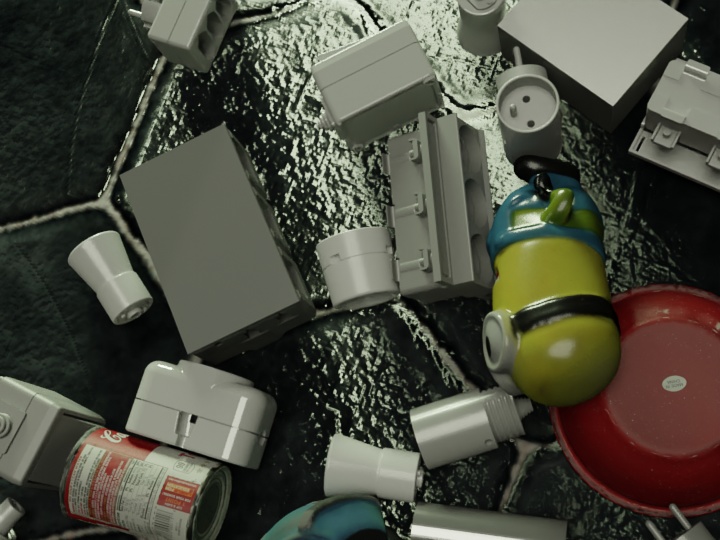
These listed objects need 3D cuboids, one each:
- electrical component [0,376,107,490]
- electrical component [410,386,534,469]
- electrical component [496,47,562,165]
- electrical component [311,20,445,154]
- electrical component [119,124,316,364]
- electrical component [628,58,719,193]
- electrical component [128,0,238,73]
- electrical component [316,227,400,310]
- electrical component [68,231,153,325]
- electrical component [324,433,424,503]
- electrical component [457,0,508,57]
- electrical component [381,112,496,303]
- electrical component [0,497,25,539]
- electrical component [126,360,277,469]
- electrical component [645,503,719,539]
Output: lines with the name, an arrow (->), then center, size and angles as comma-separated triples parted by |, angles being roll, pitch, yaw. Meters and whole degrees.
electrical component -> -0.233, 0.120, 0.773 | 0.061, 0.096, 0.061 | 24, 81, 16
electrical component -> 0.079, 0.104, 0.740 | 0.081, 0.043, 0.043 | -19, 73, 6
electrical component -> 0.119, -0.121, 0.773 | 0.043, 0.077, 0.079 | -10, 73, 9
electrical component -> 0.007, -0.137, 0.808 | 0.096, 0.061, 0.061 | -26, 72, 4
electrical component -> -0.104, -0.017, 0.800 | 0.089, 0.061, 0.150 | -26, 72, 4
electrical component -> 0.260, -0.096, 0.744 | 0.121, 0.063, 0.078 | 27, 82, 17
electrical component -> -0.150, -0.206, 0.866 | 0.077, 0.047, 0.065 | 20, 81, 15
electrical component -> 0.000, 0.000, 0.779 | 0.055, 0.055, 0.047 | -15, 77, 8
electrical component -> -0.188, 0.009, 0.822 | 0.044, 0.044, 0.065 | -35, 76, 1
electrical component -> 0.011, 0.140, 0.747 | 0.065, 0.044, 0.044 | 7, 77, 8
electrical component -> 0.092, -0.193, 0.803 | 0.044, 0.065, 0.044 | -2, 76, 9
electrical component -> 0.057, -0.041, 0.768 | 0.063, 0.079, 0.121 | -14, 72, 31
electrical component -> -0.275, 0.195, 0.790 | 0.062, 0.043, 0.043 | -46, 72, -4
electrical component -> -0.112, 0.101, 0.775 | 0.095, 0.053, 0.059 | 14, 79, 15
electrical component -> 0.214, 0.186, 0.687 | 0.138, 0.052, 0.073 | -36, 72, 1
